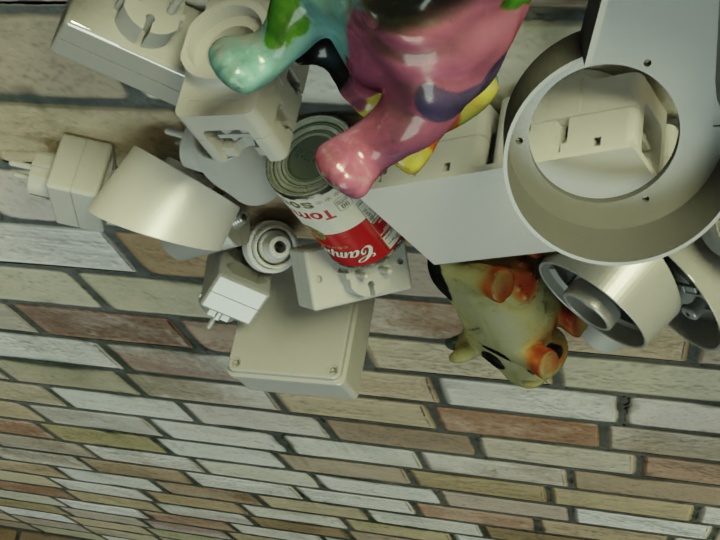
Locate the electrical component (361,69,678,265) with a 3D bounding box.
[{"bbox_3d":[0.106,-0.062,0.686,0.186,0.060,0.105,-6,150,34],"label":"electrical component"}]

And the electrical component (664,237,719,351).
[{"bbox_3d":[0.222,0.002,0.735,0.099,0.064,0.099,40,160,18],"label":"electrical component"}]

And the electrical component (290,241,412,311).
[{"bbox_3d":[0.000,0.000,0.818,0.083,0.047,0.076,-13,-171,-21],"label":"electrical component"}]

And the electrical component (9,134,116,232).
[{"bbox_3d":[-0.232,-0.070,0.832,0.077,0.047,0.065,13,156,-3],"label":"electrical component"}]

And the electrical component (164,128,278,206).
[{"bbox_3d":[-0.099,-0.084,0.748,0.079,0.043,0.077,17,165,18],"label":"electrical component"}]

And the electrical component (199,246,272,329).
[{"bbox_3d":[-0.112,0.018,0.915,0.047,0.065,0.076,24,124,-19],"label":"electrical component"}]

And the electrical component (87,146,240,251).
[{"bbox_3d":[-0.141,-0.047,0.793,0.099,0.064,0.099,30,179,1],"label":"electrical component"}]

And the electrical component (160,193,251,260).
[{"bbox_3d":[-0.120,-0.035,0.863,0.081,0.043,0.043,-12,147,42],"label":"electrical component"}]

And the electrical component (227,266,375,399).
[{"bbox_3d":[-0.050,0.052,0.946,0.109,0.108,0.056,3,157,18],"label":"electrical component"}]

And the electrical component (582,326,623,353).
[{"bbox_3d":[0.212,0.039,0.879,0.045,0.045,0.055,16,155,-11],"label":"electrical component"}]

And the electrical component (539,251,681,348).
[{"bbox_3d":[0.173,0.004,0.735,0.099,0.064,0.099,40,171,8],"label":"electrical component"}]

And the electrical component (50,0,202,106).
[{"bbox_3d":[-0.125,-0.145,0.622,0.083,0.047,0.076,22,154,-22],"label":"electrical component"}]

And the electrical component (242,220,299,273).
[{"bbox_3d":[-0.070,-0.019,0.864,0.043,0.043,0.062,18,176,-15],"label":"electrical component"}]

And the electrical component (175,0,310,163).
[{"bbox_3d":[-0.065,-0.114,0.611,0.050,0.089,0.055,1,154,22],"label":"electrical component"}]
